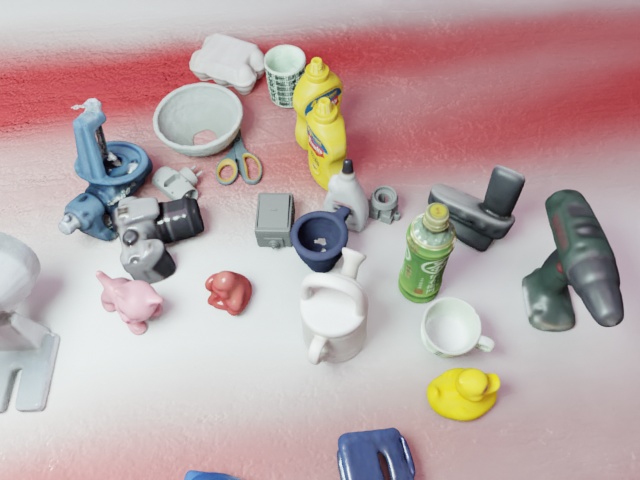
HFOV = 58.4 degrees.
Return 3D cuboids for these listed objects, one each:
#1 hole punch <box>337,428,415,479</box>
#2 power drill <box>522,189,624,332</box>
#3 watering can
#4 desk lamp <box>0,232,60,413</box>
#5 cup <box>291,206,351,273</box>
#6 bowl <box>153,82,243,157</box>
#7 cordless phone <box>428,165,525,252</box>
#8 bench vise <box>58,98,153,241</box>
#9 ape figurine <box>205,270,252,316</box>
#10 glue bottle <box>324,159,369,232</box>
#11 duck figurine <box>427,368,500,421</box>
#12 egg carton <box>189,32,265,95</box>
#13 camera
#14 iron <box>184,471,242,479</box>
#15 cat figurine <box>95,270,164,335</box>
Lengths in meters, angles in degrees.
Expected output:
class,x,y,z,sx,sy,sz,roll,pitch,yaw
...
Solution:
class,x,y,z,sx,sy,sz,roll,pitch,yaw
hole punch,0.076,0.306,0.762,0.101,0.091,0.108,-12,60,-5
power drill,0.364,0.053,0.836,0.075,0.208,0.229,-1,59,1
watering can,0.020,0.092,0.831,0.101,0.194,0.173,-1,59,1
desk lamp,-0.461,0.119,0.817,0.118,0.214,0.203,-4,59,0
cup,0.009,0.003,0.941,0.091,0.095,0.118,35,66,20
bowl,-0.225,-0.216,1.090,0.167,0.075,0.167,-1,59,1
cordless phone,0.254,-0.077,0.929,0.147,0.185,0.094,24,63,15
bench vise,-0.359,-0.110,0.946,0.121,0.220,0.207,3,59,4
ape figurine,-0.146,0.076,0.904,0.076,0.092,0.077,-23,61,-11
glue bottle,0.043,-0.078,0.943,0.078,0.173,0.037,15,61,11
duck figurine,0.207,0.212,0.817,0.104,0.086,0.077,-6,59,-2
egg carton,-0.187,-0.364,1.179,0.150,0.069,0.107,21,62,13
camera,-0.266,-0.018,0.958,0.137,0.101,0.143,-15,60,-7
iron,-0.072,0.363,0.703,0.258,0.141,0.119,13,61,9
cat figurine,-0.296,0.088,0.886,0.127,0.118,0.067,31,65,19
